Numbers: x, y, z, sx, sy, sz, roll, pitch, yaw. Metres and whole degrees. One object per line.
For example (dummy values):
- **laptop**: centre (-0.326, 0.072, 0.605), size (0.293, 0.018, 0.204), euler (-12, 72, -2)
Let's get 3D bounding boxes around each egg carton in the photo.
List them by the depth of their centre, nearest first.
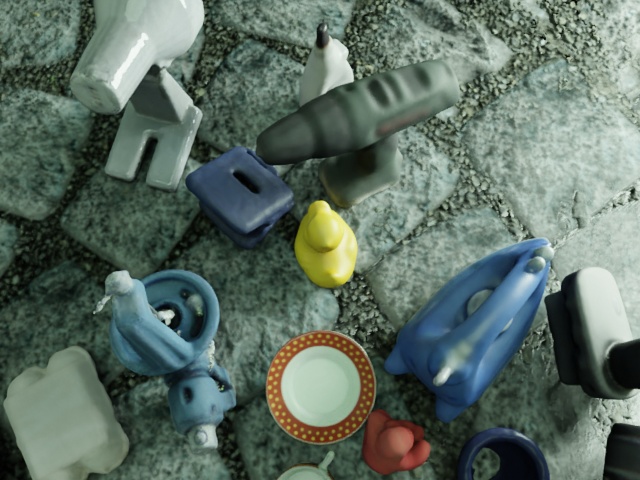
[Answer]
- **egg carton**: centre (-0.286, 0.204, 0.649), size (0.107, 0.069, 0.150), euler (-30, 77, -6)

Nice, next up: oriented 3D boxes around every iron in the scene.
- **iron**: centre (0.191, 0.074, 0.633), size (0.118, 0.141, 0.258), euler (41, 80, 11)

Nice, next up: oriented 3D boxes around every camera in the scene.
- **camera**: centre (0.354, 0.270, 0.598), size (0.143, 0.101, 0.137), euler (12, 76, 5)

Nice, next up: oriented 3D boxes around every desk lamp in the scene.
- **desk lamp**: centre (-0.208, -0.191, 0.675), size (0.118, 0.213, 0.203), euler (13, 76, 5)

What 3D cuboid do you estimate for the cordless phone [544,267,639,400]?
- **cordless phone**: centre (0.317, 0.093, 0.602), size (0.094, 0.185, 0.147), euler (-10, 75, -1)

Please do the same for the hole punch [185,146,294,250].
- **hole punch**: centre (-0.096, -0.060, 0.702), size (0.108, 0.091, 0.101), euler (41, 80, 11)

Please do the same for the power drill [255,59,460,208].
- **power drill**: centre (0.043, -0.112, 0.650), size (0.229, 0.208, 0.075), euler (-29, 76, -6)

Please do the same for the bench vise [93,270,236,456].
- **bench vise**: centre (-0.145, 0.110, 0.592), size (0.121, 0.220, 0.207), euler (-38, 77, -8)

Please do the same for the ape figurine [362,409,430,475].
- **ape figurine**: centre (0.080, 0.221, 0.623), size (0.076, 0.092, 0.077), euler (-34, 77, -7)

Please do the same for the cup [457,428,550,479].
- **cup**: centre (0.174, 0.254, 0.611), size (0.118, 0.095, 0.091), euler (-32, 77, -7)

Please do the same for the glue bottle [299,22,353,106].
- **glue bottle**: centre (0.007, -0.207, 0.694), size (0.037, 0.173, 0.078), euler (44, 81, 12)

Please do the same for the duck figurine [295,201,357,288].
- **duck figurine**: centre (0.006, 0.002, 0.685), size (0.077, 0.086, 0.104), euler (-11, 75, -1)
